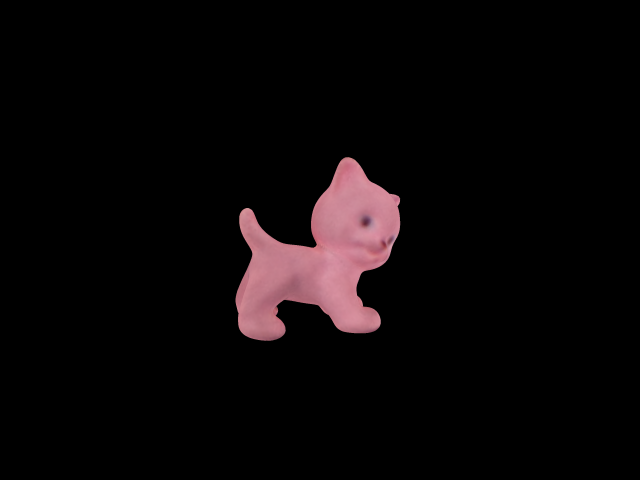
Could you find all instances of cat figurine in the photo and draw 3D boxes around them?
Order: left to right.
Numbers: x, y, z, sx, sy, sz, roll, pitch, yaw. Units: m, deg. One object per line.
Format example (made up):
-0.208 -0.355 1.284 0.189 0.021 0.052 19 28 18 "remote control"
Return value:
0.004 0.001 0.400 0.128 0.118 0.067 -3 10 -15 "cat figurine"
